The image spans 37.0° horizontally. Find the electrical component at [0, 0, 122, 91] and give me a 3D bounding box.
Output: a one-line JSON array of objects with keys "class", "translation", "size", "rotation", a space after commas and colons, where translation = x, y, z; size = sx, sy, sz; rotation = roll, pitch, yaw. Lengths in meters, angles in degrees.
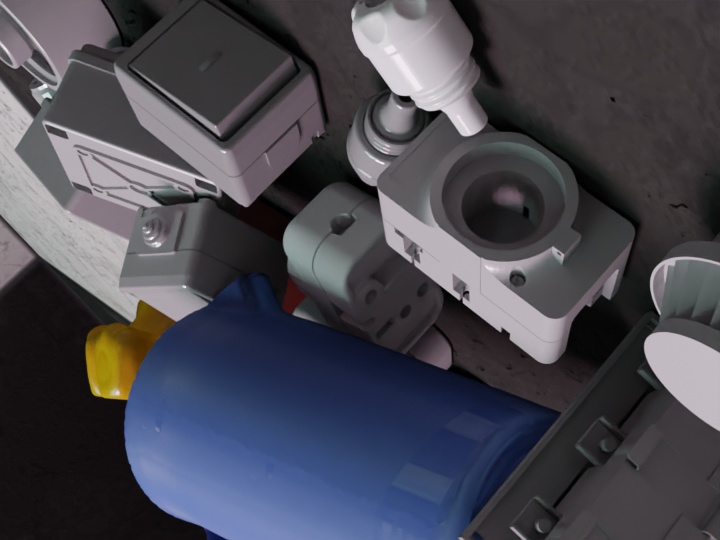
[{"class": "electrical component", "translation": [-0.214, -0.164, 0.692], "size": [0.108, 0.060, 0.108], "rotation": [40, 164, 14]}]

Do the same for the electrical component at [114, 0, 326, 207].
[{"class": "electrical component", "translation": [-0.073, -0.090, 0.526], "size": [0.096, 0.061, 0.061], "rotation": [38, 164, 20]}]

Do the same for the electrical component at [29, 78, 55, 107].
[{"class": "electrical component", "translation": [-0.221, -0.131, 0.832], "size": [0.045, 0.045, 0.055], "rotation": [22, 153, 54]}]

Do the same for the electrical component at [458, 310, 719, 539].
[{"class": "electrical component", "translation": [0.108, 0.082, 0.406], "size": [0.079, 0.121, 0.063], "rotation": [44, 162, 2]}]

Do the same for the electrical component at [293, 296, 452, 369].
[{"class": "electrical component", "translation": [0.005, 0.048, 0.698], "size": [0.095, 0.059, 0.053], "rotation": [38, 164, 20]}]

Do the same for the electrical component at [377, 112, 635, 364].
[{"class": "electrical component", "translation": [0.055, -0.016, 0.417], "size": [0.089, 0.050, 0.055], "rotation": [39, 164, 20]}]

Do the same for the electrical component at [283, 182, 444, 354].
[{"class": "electrical component", "translation": [0.000, 0.000, 0.595], "size": [0.059, 0.053, 0.095], "rotation": [33, 161, 36]}]

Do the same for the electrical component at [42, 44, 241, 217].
[{"class": "electrical component", "translation": [-0.122, -0.072, 0.643], "size": [0.109, 0.056, 0.108], "rotation": [20, 163, 1]}]

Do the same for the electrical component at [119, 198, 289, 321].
[{"class": "electrical component", "translation": [-0.095, 0.000, 0.635], "size": [0.062, 0.061, 0.096], "rotation": [-2, 159, 38]}]

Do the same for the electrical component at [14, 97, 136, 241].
[{"class": "electrical component", "translation": [-0.179, -0.067, 0.787], "size": [0.109, 0.056, 0.109], "rotation": [28, -171, -47]}]

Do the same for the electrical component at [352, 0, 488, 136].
[{"class": "electrical component", "translation": [0.025, -0.073, 0.376], "size": [0.061, 0.035, 0.035], "rotation": [50, 164, -30]}]

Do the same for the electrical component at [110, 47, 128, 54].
[{"class": "electrical component", "translation": [-0.156, -0.118, 0.708], "size": [0.044, 0.044, 0.065], "rotation": [44, 160, 2]}]

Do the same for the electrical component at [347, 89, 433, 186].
[{"class": "electrical component", "translation": [0.014, -0.058, 0.441], "size": [0.035, 0.035, 0.061], "rotation": [42, 163, 6]}]
